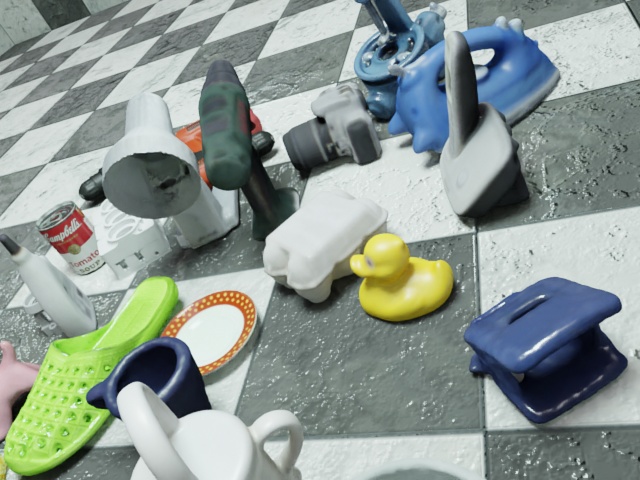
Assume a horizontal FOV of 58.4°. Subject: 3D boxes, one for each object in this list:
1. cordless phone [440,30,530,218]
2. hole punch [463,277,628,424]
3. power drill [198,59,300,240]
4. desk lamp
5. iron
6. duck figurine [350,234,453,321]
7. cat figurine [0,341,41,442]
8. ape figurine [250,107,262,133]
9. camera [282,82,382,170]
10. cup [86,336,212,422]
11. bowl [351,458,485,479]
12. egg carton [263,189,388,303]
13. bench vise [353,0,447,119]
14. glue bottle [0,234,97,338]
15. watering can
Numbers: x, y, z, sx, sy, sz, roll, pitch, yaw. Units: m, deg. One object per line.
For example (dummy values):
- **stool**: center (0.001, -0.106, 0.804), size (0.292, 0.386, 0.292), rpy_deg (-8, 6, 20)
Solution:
- **cordless phone**: center (0.170, -0.131, 0.653), size (0.094, 0.185, 0.147), rpy_deg (-18, 37, 11)
- **hole punch**: center (0.178, 0.077, 0.472), size (0.109, 0.091, 0.100), rpy_deg (-31, 36, -7)
- **power drill**: center (-0.100, -0.113, 0.774), size (0.075, 0.209, 0.229), rpy_deg (-20, 37, 8)
- **desk lamp**: center (-0.207, -0.089, 0.805), size (0.118, 0.214, 0.203), rpy_deg (-22, 36, 6)
- **iron**: center (0.211, -0.227, 0.783), size (0.258, 0.142, 0.118), rpy_deg (-30, 36, -5)
- **duck figurine**: center (0.081, 0.030, 0.593), size (0.104, 0.086, 0.077), rpy_deg (-9, 40, 22)
- **cat figurine**: center (-0.405, 0.178, 0.679), size (0.067, 0.118, 0.128), rpy_deg (15, 53, 42)
- **ape figurine**: center (-0.151, -0.225, 1.041), size (0.075, 0.092, 0.078), rpy_deg (19, 56, 44)
- **camera**: center (0.010, -0.174, 0.874), size (0.136, 0.101, 0.143), rpy_deg (-22, 36, 6)
- **cup**: center (-0.162, 0.163, 0.570), size (0.117, 0.095, 0.091), rpy_deg (-19, 37, 10)
- **bowl**: center (0.065, 0.234, 0.363), size (0.167, 0.075, 0.167), rpy_deg (-16, 37, 13)
- **egg carton**: center (0.006, 0.002, 0.686), size (0.150, 0.070, 0.107), rpy_deg (-43, 39, -21)
- **bench vise**: center (0.115, -0.332, 0.903), size (0.121, 0.220, 0.208), rpy_deg (2, 45, 33)
- **glue bottle**: center (-0.360, 0.056, 0.755), size (0.037, 0.173, 0.078), rpy_deg (-31, 36, -6)
- **watering can**: center (-0.094, 0.183, 0.420), size (0.100, 0.194, 0.173), rpy_deg (14, 52, 41)
